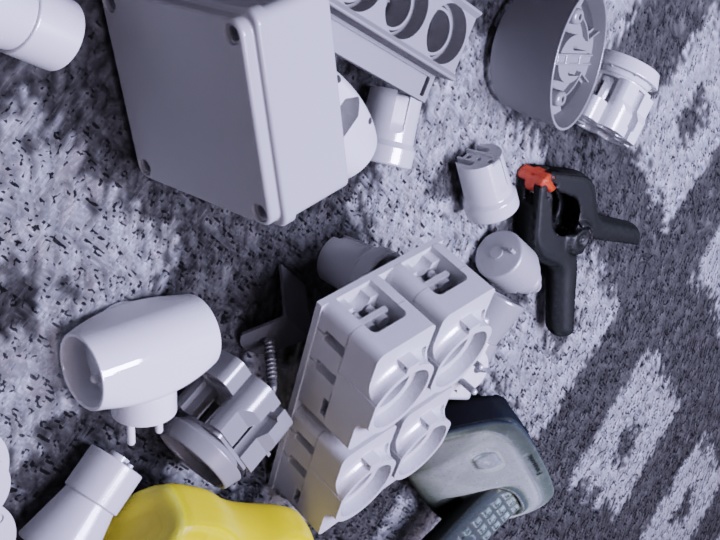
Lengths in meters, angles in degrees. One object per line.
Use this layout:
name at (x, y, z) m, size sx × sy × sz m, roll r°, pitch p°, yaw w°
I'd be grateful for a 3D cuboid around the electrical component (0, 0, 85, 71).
electrical component at (-0.155, -0.113, 0.474) m, size 0.065 × 0.044 × 0.044 m, roll 16°, pitch 97°, yaw -55°

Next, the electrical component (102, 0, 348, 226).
electrical component at (-0.066, -0.090, 0.531) m, size 0.056 × 0.109 × 0.108 m, roll -34°, pitch 131°, yaw -36°

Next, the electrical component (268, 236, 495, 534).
electrical component at (0.013, 0.081, 0.696) m, size 0.105 × 0.060 × 0.186 m, roll -28°, pitch 149°, yaw -37°

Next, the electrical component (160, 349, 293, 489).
electrical component at (-0.083, 0.093, 0.648) m, size 0.057 × 0.058 × 0.078 m, roll -49°, pitch 138°, yaw -23°

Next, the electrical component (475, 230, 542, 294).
electrical component at (0.121, -0.001, 0.839) m, size 0.078 × 0.040 × 0.040 m, roll 35°, pitch 82°, yaw -51°

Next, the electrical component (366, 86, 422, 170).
electrical component at (0.018, -0.090, 0.680) m, size 0.040 × 0.040 × 0.046 m, roll 6°, pitch 99°, yaw -49°

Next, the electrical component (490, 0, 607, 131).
electrical component at (0.140, -0.152, 0.763) m, size 0.099 × 0.064 × 0.099 m, roll -24°, pitch 126°, yaw -39°

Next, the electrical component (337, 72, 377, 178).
electrical component at (-0.036, -0.076, 0.622) m, size 0.079 × 0.043 × 0.077 m, roll -56°, pitch 140°, yaw -11°

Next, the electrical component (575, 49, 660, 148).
electrical component at (0.199, -0.136, 0.843) m, size 0.078 × 0.058 × 0.057 m, roll 21°, pitch 96°, yaw -51°

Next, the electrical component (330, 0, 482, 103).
electrical component at (0.006, -0.154, 0.613) m, size 0.121 × 0.063 × 0.078 m, roll 18°, pitch 95°, yaw -51°

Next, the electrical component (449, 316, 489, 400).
electrical component at (0.067, 0.064, 0.775) m, size 0.047 × 0.077 × 0.065 m, roll 5°, pitch 107°, yaw -26°

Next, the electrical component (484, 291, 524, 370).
electrical component at (0.093, 0.048, 0.834) m, size 0.044 × 0.044 × 0.065 m, roll 21°, pitch 98°, yaw -51°

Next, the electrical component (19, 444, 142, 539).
electrical component at (-0.153, 0.131, 0.602) m, size 0.065 × 0.044 × 0.044 m, roll -57°, pitch 140°, yaw -18°

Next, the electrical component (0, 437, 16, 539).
electrical component at (-0.192, 0.098, 0.514) m, size 0.052 × 0.074 × 0.138 m, roll -21°, pitch 124°, yaw -41°

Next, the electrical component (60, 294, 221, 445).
electrical component at (-0.121, 0.060, 0.597) m, size 0.077 × 0.044 × 0.079 m, roll -20°, pitch 123°, yaw -41°

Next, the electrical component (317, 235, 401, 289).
electrical component at (0.000, 0.000, 0.699) m, size 0.040 × 0.046 × 0.040 m, roll -25°, pitch 126°, yaw -39°

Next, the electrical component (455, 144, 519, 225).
electrical component at (0.091, -0.062, 0.775) m, size 0.040 × 0.040 × 0.046 m, roll -40°, pitch 128°, yaw -28°
